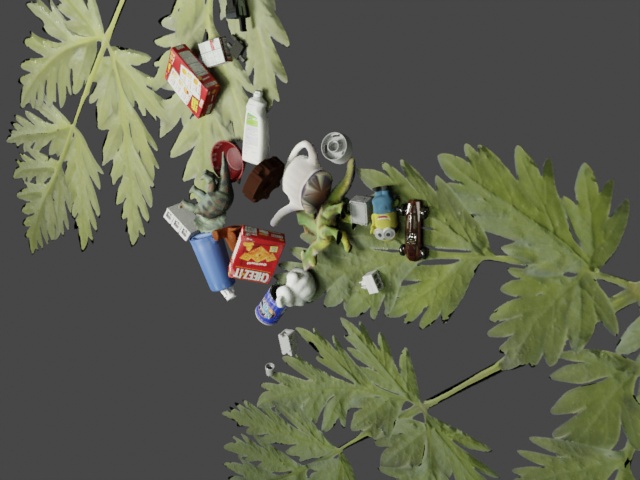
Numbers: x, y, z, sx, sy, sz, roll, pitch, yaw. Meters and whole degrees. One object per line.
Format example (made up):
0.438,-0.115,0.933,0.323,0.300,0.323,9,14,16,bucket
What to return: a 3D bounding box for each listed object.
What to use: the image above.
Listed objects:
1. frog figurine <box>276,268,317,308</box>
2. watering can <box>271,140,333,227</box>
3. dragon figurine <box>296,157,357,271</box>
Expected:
-0.091,0.179,1.879,0.123,0.162,0.135,8,113,30,frog figurine
-0.069,-0.159,1.742,0.228,0.104,0.342,43,122,46,watering can
0.005,-0.088,1.756,0.244,0.122,0.408,13,98,36,dragon figurine
